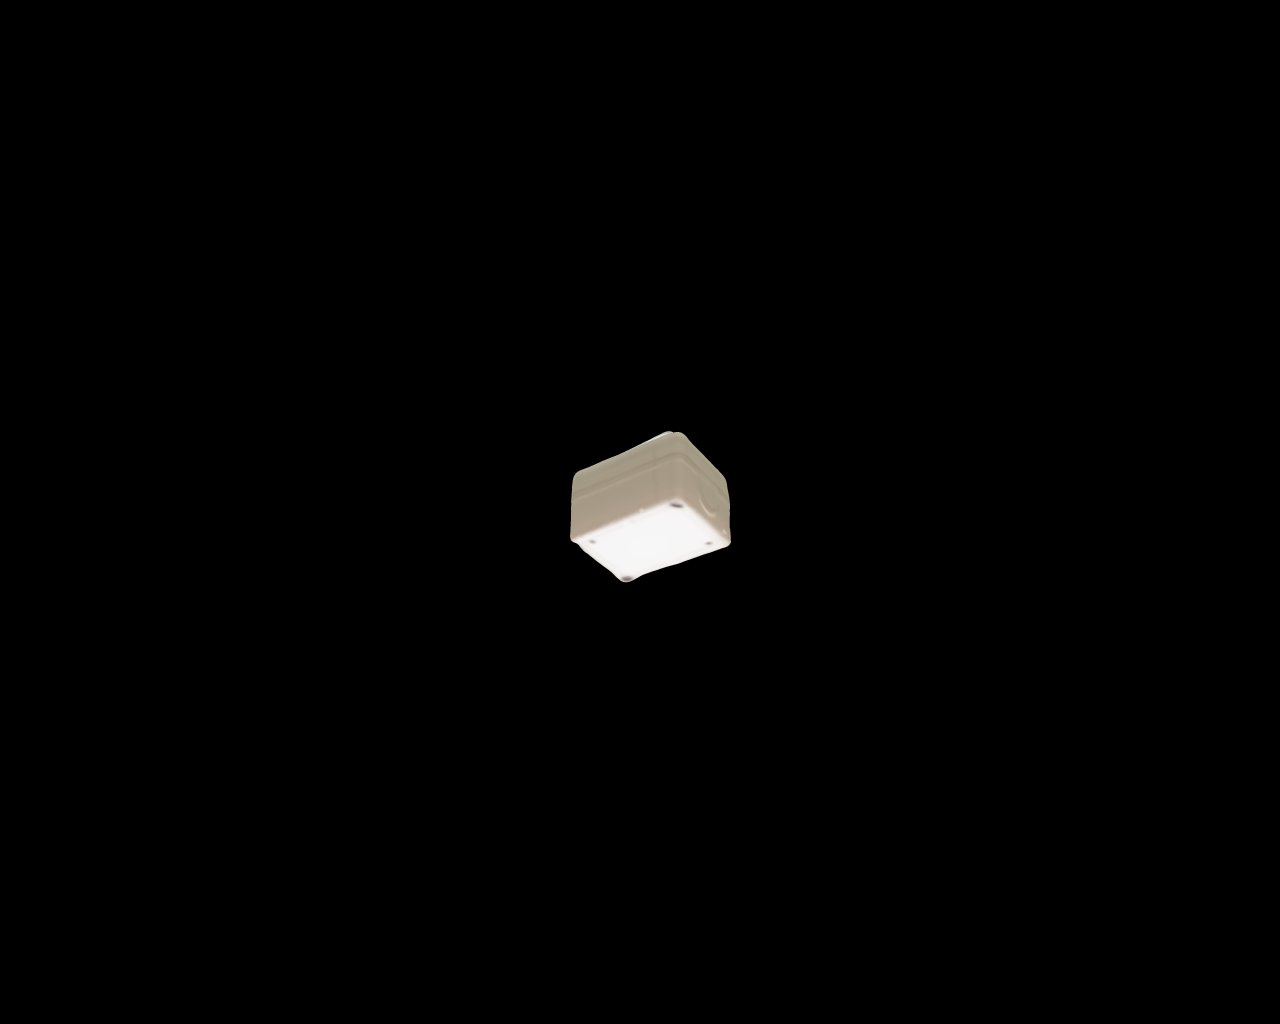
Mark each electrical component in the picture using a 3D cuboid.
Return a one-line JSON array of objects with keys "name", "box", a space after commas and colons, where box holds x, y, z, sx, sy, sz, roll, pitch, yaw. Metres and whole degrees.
[{"name": "electrical component", "box": [0.001, -0.003, 0.650, 0.096, 0.061, 0.061, -21, -40, 26]}]
